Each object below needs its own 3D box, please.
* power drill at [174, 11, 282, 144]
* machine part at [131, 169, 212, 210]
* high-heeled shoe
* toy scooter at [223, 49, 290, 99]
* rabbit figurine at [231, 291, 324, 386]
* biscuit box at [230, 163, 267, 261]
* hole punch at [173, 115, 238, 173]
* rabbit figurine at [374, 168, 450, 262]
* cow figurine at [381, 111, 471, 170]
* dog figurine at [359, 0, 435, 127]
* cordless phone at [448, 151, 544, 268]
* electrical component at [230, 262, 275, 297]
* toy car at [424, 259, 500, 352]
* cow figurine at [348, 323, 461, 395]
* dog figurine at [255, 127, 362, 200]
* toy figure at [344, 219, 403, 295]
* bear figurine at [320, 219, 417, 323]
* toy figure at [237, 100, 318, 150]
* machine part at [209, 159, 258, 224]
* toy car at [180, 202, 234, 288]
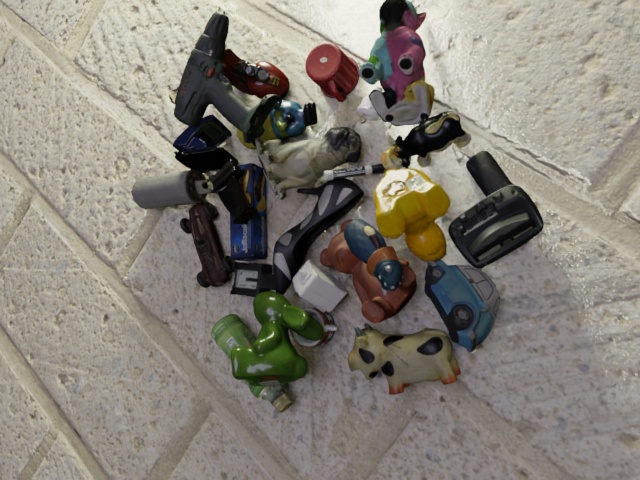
[{"bbox_3d":[-0.180,-0.306,1.063,0.207,0.086,0.232,34,104,5],"label":"power drill"},{"bbox_3d":[-0.345,-0.115,1.232,0.243,0.079,0.079,-3,82,30],"label":"machine part"},{"bbox_3d":[-0.002,-0.003,1.047,0.145,0.086,0.248,9,84,25],"label":"high-heeled shoe"},{"bbox_3d":[-0.159,-0.358,1.147,0.184,0.135,0.075,23,91,26],"label":"toy scooter"},{"bbox_3d":[-0.083,0.169,0.987,0.159,0.121,0.170,-14,62,20],"label":"rabbit figurine"},{"bbox_3d":[-0.152,-0.058,1.142,0.063,0.059,0.202,-7,80,25],"label":"biscuit box"},{"bbox_3d":[-0.252,-0.207,1.178,0.116,0.142,0.092,-10,80,11],"label":"hole punch"},{"bbox_3d":[0.159,-0.033,0.941,0.122,0.173,0.162,-36,29,1],"label":"rabbit figurine"},{"bbox_3d":[0.181,-0.174,0.972,0.167,0.098,0.068,-26,79,21],"label":"cow figurine"},{"bbox_3d":[0.157,-0.344,1.012,0.109,0.191,0.219,-8,45,28],"label":"dog figurine"},{"bbox_3d":[0.278,-0.060,0.929,0.146,0.088,0.184,-35,58,19],"label":"cordless phone"},{"bbox_3d":[-0.126,0.083,1.115,0.119,0.047,0.074,-1,83,26],"label":"electrical component"},{"bbox_3d":[0.247,0.099,0.907,0.103,0.109,0.162,-24,59,-2],"label":"toy car"},{"bbox_3d":[0.137,0.201,0.948,0.195,0.085,0.127,-17,81,26],"label":"cow figurine"},{"bbox_3d":[-0.023,-0.174,1.092,0.191,0.121,0.172,-23,35,-11],"label":"dog figurine"},{"bbox_3d":[0.093,0.024,0.885,0.058,0.064,0.155,-33,49,-3],"label":"toy figure"},{"bbox_3d":[0.080,0.048,0.976,0.196,0.132,0.120,44,97,19],"label":"bear figurine"},{"bbox_3d":[-0.094,-0.243,1.129,0.180,0.082,0.089,-3,79,24],"label":"toy figure"},{"bbox_3d":[-0.178,-0.097,1.106,0.084,0.039,0.139,-33,67,14],"label":"machine part"},{"bbox_3d":[-0.252,0.008,1.188,0.089,0.053,0.202,-29,72,23],"label":"toy car"}]
